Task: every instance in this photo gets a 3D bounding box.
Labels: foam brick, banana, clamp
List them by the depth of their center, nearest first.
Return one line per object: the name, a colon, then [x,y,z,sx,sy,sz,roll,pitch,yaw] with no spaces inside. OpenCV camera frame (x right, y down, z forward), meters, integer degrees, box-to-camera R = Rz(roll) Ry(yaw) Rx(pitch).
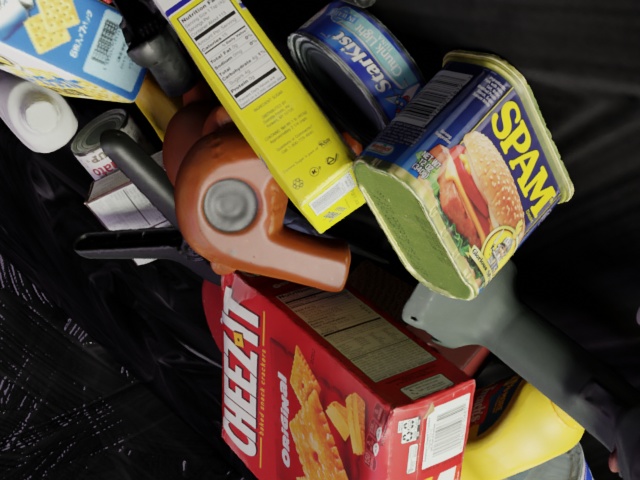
clamp: [-0.114,-0.137,0.721,0.171,0.039,0.120,54,-166,-66]
foam brick: [0.091,0.075,0.759,0.053,0.078,0.051,34,159,23]
clamp: [-0.108,-0.011,0.910,0.210,0.036,0.165,18,142,-1]
banana: [-0.120,-0.064,0.915,0.037,0.069,0.198,-92,-1,-48]

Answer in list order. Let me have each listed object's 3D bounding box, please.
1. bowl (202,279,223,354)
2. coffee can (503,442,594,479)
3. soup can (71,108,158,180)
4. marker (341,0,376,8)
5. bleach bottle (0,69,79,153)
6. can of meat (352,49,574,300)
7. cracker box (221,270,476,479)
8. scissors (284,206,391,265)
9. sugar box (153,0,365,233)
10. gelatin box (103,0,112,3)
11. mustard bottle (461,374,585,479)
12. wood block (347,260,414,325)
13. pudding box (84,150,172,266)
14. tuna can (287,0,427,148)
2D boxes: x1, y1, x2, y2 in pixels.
bowl: [-0.068,0.069,1.019,0.162,0.055,0.162,42,142,45]
coffee can: [0.176,0.218,0.858,0.103,0.102,0.140,26,155,44]
soup can: [-0.186,-0.070,1.043,0.069,0.068,0.102,20,151,52]
marker: [-0.012,-0.145,0.577,0.121,0.020,0.020,27,156,42]
bleach bottle: [-0.270,-0.122,1.026,0.102,0.068,0.251,52,173,-20]
can of meat: [0.072,-0.031,0.546,0.058,0.084,0.102,22,152,49]
cracker box: [0.007,0.122,0.744,0.214,0.072,0.164,36,131,47]
scissors: [-0.006,0.001,0.901,0.202,0.016,0.096,31,160,35]
sugar box: [-0.039,-0.091,0.623,0.176,0.048,0.093,52,179,12]
gelatin box: [-0.176,-0.216,0.750,0.089,0.030,0.073,34,158,28]
mustard bottle: [0.128,0.133,0.756,0.192,0.096,0.058,-33,94,42]
wood block: [0.067,0.124,0.901,0.091,0.090,0.206,29,157,35]
pudding box: [-0.149,-0.033,0.999,0.114,0.039,0.090,-22,122,21]
tuna can: [0.022,-0.089,0.583,0.086,0.033,0.086,47,171,9]
